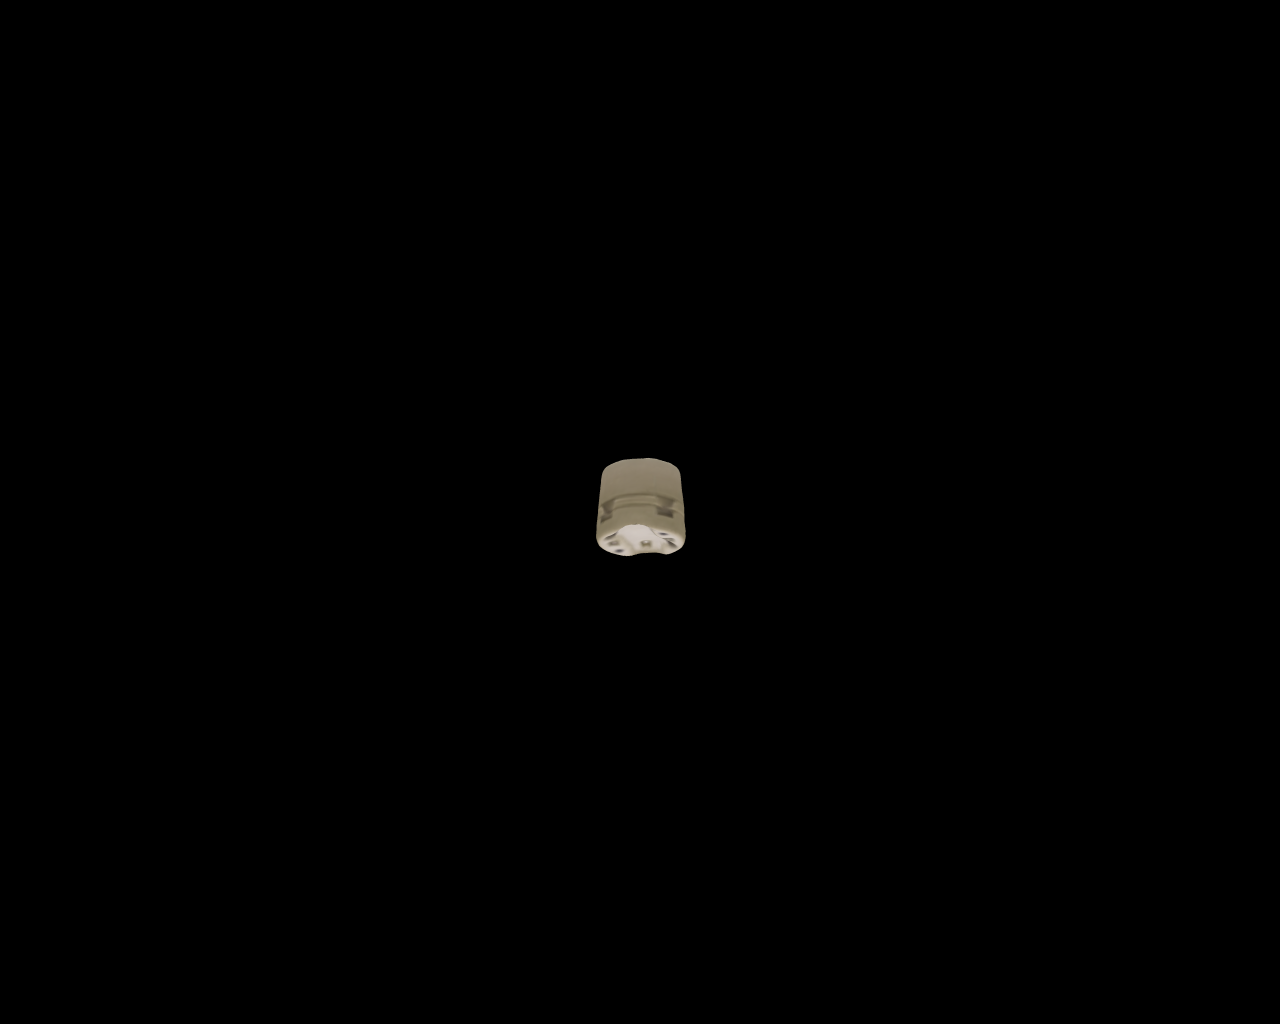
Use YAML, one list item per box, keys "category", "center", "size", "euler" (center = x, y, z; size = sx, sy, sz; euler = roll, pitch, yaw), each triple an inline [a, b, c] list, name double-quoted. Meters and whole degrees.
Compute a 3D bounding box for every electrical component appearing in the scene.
- category: "electrical component"
  center: [0.001, -0.003, 0.650]
  size: [0.055, 0.047, 0.055]
  euler: [0, -22, 0]
